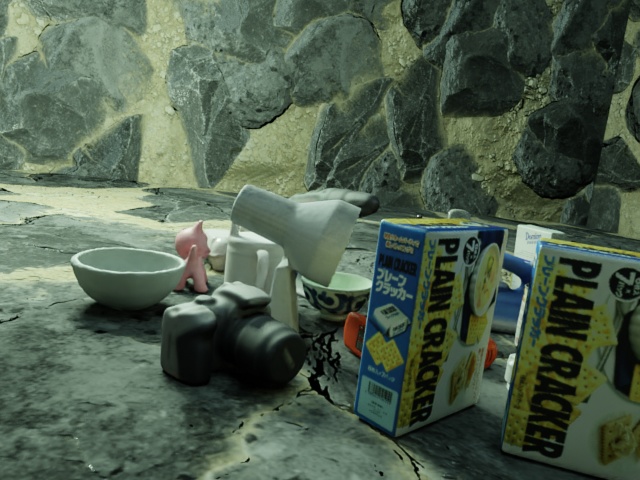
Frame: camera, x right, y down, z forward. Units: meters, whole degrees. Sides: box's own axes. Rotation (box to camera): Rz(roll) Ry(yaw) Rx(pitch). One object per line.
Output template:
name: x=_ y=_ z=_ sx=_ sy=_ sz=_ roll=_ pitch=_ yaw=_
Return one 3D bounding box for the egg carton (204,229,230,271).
egg carton: x=-0.198 y=0.019 z=1.223 sx=0.107 sy=0.069 sz=0.150 roll=3 pitch=10 yaw=-22

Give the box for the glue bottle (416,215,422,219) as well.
glue bottle: x=0.176 y=0.038 z=1.082 sx=0.037 sy=0.173 sz=0.078 roll=8 pitch=10 yaw=7

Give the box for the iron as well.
iron: x=0.317 y=0.082 z=1.019 sx=0.258 sy=0.141 sz=0.119 roll=8 pitch=10 yaw=8

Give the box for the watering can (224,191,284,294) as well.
watering can: x=-0.108 y=0.013 z=0.954 sx=0.101 sy=0.194 sz=0.172 roll=0 pitch=12 yaw=-37

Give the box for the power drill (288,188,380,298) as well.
power drill: x=0.010 y=0.004 z=1.052 sx=0.076 sy=0.208 sz=0.228 roll=-2 pitch=14 yaw=-44

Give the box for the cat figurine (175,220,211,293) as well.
cat figurine: x=-0.230 y=0.023 z=1.034 sx=0.067 sy=0.118 sz=0.127 roll=5 pitch=10 yaw=-13

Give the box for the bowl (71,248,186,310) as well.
bowl: x=-0.292 y=0.064 z=0.877 sx=0.167 sy=0.075 sz=0.167 roll=7 pitch=10 yaw=-1

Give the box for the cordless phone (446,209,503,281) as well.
cordless phone: x=0.307 y=0.034 z=1.163 sx=0.148 sy=0.185 sz=0.094 roll=4 pitch=10 yaw=-17

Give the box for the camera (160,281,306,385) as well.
camera: x=-0.092 y=0.111 z=0.670 sx=0.144 sy=0.101 sz=0.136 roll=-3 pitch=14 yaw=-45

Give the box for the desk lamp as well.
desk lamp: x=-0.054 y=0.036 z=0.803 sx=0.203 sy=0.213 sz=0.118 roll=8 pitch=10 yaw=3
